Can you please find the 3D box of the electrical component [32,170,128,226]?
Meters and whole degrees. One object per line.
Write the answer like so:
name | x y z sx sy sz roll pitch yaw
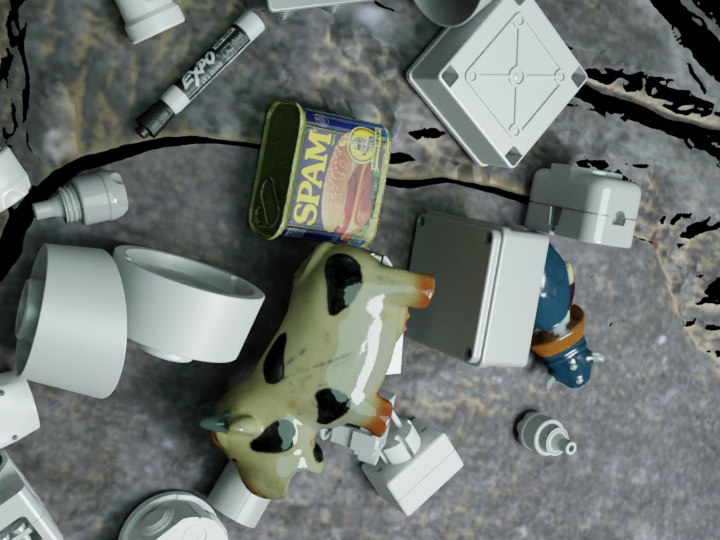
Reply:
electrical component | -0.192 -0.047 0.736 0.061 0.035 0.035 -16 107 -22

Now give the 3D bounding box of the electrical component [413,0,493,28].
electrical component | 0.074 -0.242 0.809 0.064 0.099 0.099 -36 115 -25

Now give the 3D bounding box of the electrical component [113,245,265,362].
electrical component | -0.127 0.029 0.748 0.108 0.108 0.060 15 98 -30

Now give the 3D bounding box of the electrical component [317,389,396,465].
electrical component | -0.007 0.116 0.851 0.048 0.055 0.066 -29 132 -70

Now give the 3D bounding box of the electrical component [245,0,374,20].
electrical component | -0.041 -0.233 0.774 0.100 0.048 0.099 -14 107 -26

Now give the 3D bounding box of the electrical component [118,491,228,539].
electrical component | -0.137 0.211 0.808 0.080 0.051 0.080 -6 103 -28

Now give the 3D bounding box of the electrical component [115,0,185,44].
electrical component | -0.147 -0.183 0.732 0.040 0.040 0.046 -31 107 -20

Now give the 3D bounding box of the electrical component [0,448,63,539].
electrical component | -0.243 0.158 0.717 0.050 0.089 0.055 -36 115 -18

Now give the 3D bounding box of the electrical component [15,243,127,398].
electrical component | -0.193 0.032 0.716 0.064 0.099 0.099 12 94 -24

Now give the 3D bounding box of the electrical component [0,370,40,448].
electrical component | -0.263 0.082 0.718 0.077 0.043 0.079 -18 108 -25

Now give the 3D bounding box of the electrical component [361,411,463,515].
electrical component | 0.035 0.149 0.893 0.066 0.047 0.076 -39 116 -17

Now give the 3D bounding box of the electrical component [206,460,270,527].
electrical component | -0.080 0.153 0.833 0.043 0.043 0.081 34 83 -30

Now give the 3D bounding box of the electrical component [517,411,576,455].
electrical component | 0.169 0.149 0.958 0.035 0.061 0.035 -6 103 -28

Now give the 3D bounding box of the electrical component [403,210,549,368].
electrical component | 0.089 0.014 0.861 0.056 0.109 0.108 5 97 -32

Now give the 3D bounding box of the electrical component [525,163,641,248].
electrical component | 0.188 -0.056 0.908 0.054 0.095 0.059 6 97 -30

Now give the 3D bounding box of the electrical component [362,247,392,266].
electrical component | 0.000 0.000 0.844 0.040 0.046 0.040 -6 103 -28

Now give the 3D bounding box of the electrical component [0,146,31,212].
electrical component | -0.247 -0.068 0.697 0.043 0.043 0.062 -37 114 -18

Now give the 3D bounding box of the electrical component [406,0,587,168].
electrical component | 0.111 -0.156 0.868 0.108 0.056 0.108 -50 118 -11
